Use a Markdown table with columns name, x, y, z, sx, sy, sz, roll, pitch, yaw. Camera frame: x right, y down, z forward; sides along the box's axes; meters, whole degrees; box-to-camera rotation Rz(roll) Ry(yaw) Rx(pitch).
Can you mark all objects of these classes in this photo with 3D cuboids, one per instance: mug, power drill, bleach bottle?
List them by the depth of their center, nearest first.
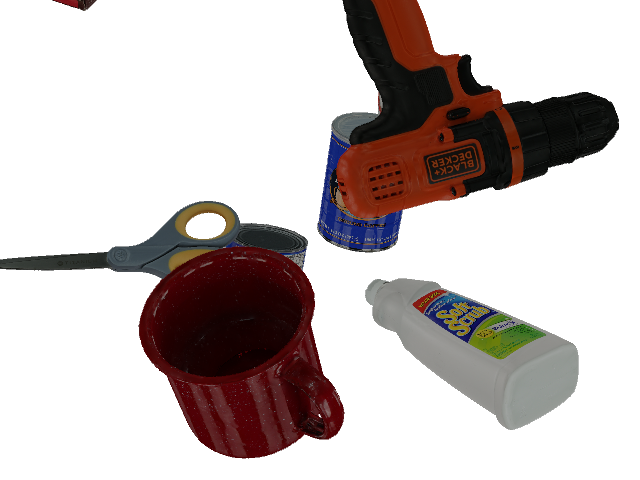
| name | x | y | z | sx | sy | sz | roll | pitch | yaw |
| --- | --- | --- | --- | --- | --- | --- | --- | --- | --- |
| mug | -0.033 | 0.068 | 0.574 | 0.117 | 0.081 | 0.093 | 25 | 56 | 32 |
| power drill | 0.084 | -0.120 | 0.659 | 0.184 | 0.187 | 0.057 | -16 | 8 | -9 |
| bleach bottle | 0.127 | 0.094 | 1.049 | 0.102 | 0.068 | 0.251 | -20 | 29 | -32 |

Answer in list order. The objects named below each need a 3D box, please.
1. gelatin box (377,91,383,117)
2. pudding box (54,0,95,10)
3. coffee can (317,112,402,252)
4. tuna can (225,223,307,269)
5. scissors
| name | x | y | z | sx | sy | sz | roll | pitch | yaw |
| --- | --- | --- | --- | --- | --- | --- | --- | --- | --- |
| gelatin box | 0.093 | -0.093 | 0.900 | 0.089 | 0.030 | 0.073 | -2 | -40 | 1 |
| pudding box | -0.194 | -0.223 | 0.805 | 0.090 | 0.039 | 0.113 | 19 | 38 | 5 |
| coffee can | 0.055 | -0.071 | 1.293 | 0.102 | 0.140 | 0.103 | 6 | 28 | -4 |
| tuna can | -0.058 | 0.011 | 1.120 | 0.086 | 0.034 | 0.086 | 9 | 17 | -3 |
| scissors | -0.148 | 0.000 | 0.851 | 0.201 | 0.096 | 0.016 | 11 | -34 | -5 |
